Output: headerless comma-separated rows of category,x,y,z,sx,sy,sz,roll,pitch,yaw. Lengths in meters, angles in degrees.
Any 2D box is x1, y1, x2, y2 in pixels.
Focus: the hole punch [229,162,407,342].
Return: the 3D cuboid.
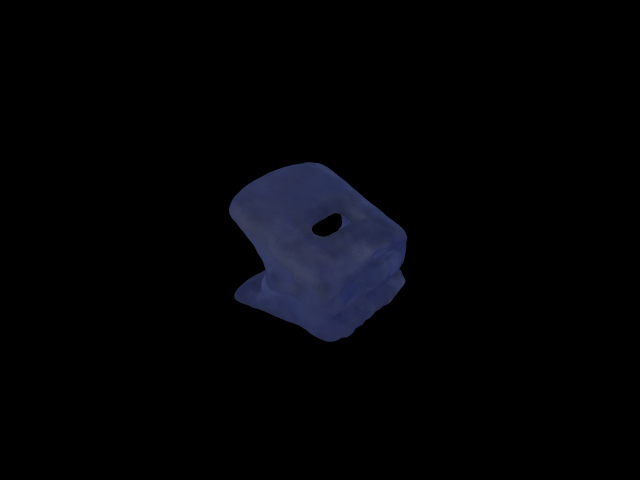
hole punch,0.004,0.001,0.400,0.100,0.091,0.109,18,32,32
